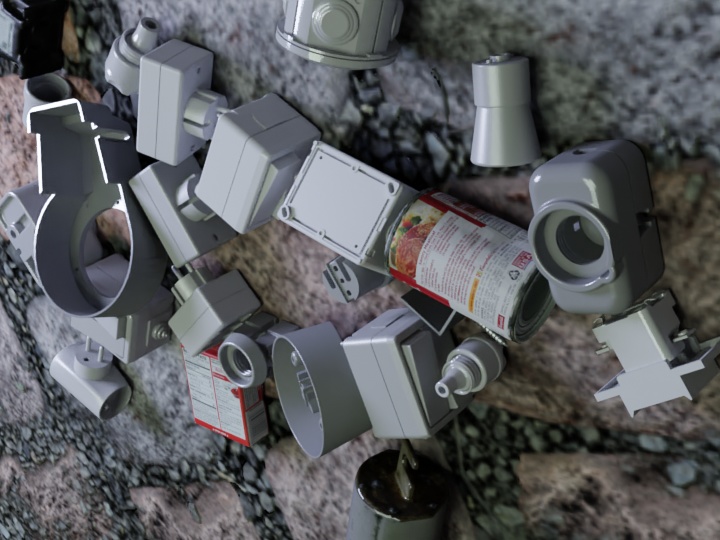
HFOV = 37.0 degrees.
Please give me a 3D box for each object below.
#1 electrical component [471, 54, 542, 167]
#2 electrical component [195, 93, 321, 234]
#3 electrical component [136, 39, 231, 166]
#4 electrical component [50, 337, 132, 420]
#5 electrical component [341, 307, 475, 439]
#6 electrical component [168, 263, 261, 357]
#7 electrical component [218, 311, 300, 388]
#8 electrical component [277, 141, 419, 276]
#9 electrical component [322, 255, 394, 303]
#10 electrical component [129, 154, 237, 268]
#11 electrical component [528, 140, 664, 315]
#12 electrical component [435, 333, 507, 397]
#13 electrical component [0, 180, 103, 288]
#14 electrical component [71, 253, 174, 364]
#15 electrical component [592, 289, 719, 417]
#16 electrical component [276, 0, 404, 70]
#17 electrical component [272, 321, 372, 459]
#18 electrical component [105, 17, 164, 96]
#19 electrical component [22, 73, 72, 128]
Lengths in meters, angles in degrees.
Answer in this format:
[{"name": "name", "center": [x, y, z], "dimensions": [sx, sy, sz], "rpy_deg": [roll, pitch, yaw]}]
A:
[{"name": "electrical component", "center": [0.088, -0.100, 0.663], "dimensions": [0.044, 0.044, 0.065], "rpy_deg": [9, 113, 38]}, {"name": "electrical component", "center": [-0.076, -0.072, 0.807], "dimensions": [0.061, 0.062, 0.096], "rpy_deg": [41, 133, 17]}, {"name": "electrical component", "center": [-0.128, -0.124, 0.838], "dimensions": [0.076, 0.047, 0.083], "rpy_deg": [22, 127, 15]}, {"name": "electrical component", "center": [-0.271, 0.100, 1.087], "dimensions": [0.077, 0.043, 0.079], "rpy_deg": [35, 131, 22]}, {"name": "electrical component", "center": [0.040, 0.080, 0.788], "dimensions": [0.061, 0.062, 0.096], "rpy_deg": [-8, 106, 44]}, {"name": "electrical component", "center": [-0.136, 0.022, 0.922], "dimensions": [0.076, 0.047, 0.066], "rpy_deg": [54, 136, 7]}, {"name": "electrical component", "center": [-0.085, 0.068, 0.896], "dimensions": [0.066, 0.055, 0.048], "rpy_deg": [20, 124, 33]}, {"name": "electrical component", "center": [-0.006, -0.044, 0.753], "dimensions": [0.096, 0.061, 0.061], "rpy_deg": [30, 96, 31]}, {"name": "electrical component", "center": [0.000, 0.000, 0.791], "dimensions": [0.040, 0.046, 0.040], "rpy_deg": [20, 125, 33]}, {"name": "electrical component", "center": [-0.135, -0.056, 0.879], "dimensions": [0.076, 0.047, 0.083], "rpy_deg": [-25, 95, 46]}, {"name": "electrical component", "center": [0.140, -0.024, 0.645], "dimensions": [0.054, 0.059, 0.095], "rpy_deg": [0, 112, 41]}, {"name": "electrical component", "center": [0.074, 0.070, 0.752], "dimensions": [0.035, 0.061, 0.035], "rpy_deg": [20, 125, 33]}, {"name": "electrical component", "center": [-0.290, -0.037, 1.018], "dimensions": [0.054, 0.059, 0.095], "rpy_deg": [-33, 89, 46]}, {"name": "electrical component", "center": [-0.218, 0.040, 0.995], "dimensions": [0.096, 0.061, 0.061], "rpy_deg": [33, 130, 24]}, {"name": "electrical component", "center": [0.180, 0.049, 0.662], "dimensions": [0.081, 0.042, 0.063], "rpy_deg": [-28, 91, 45]}, {"name": "electrical component", "center": [-0.011, -0.163, 0.690], "dimensions": [0.080, 0.080, 0.051], "rpy_deg": [29, 123, 27]}, {"name": "electrical component", "center": [-0.031, 0.091, 0.834], "dimensions": [0.099, 0.064, 0.099], "rpy_deg": [158, 90, -82]}, {"name": "electrical component", "center": [-0.176, -0.172, 0.855], "dimensions": [0.043, 0.043, 0.062], "rpy_deg": [47, 134, 11]}, {"name": "electrical component", "center": [-0.283, -0.149, 0.966], "dimensions": [0.040, 0.040, 0.046], "rpy_deg": [47, 141, 12]}]
